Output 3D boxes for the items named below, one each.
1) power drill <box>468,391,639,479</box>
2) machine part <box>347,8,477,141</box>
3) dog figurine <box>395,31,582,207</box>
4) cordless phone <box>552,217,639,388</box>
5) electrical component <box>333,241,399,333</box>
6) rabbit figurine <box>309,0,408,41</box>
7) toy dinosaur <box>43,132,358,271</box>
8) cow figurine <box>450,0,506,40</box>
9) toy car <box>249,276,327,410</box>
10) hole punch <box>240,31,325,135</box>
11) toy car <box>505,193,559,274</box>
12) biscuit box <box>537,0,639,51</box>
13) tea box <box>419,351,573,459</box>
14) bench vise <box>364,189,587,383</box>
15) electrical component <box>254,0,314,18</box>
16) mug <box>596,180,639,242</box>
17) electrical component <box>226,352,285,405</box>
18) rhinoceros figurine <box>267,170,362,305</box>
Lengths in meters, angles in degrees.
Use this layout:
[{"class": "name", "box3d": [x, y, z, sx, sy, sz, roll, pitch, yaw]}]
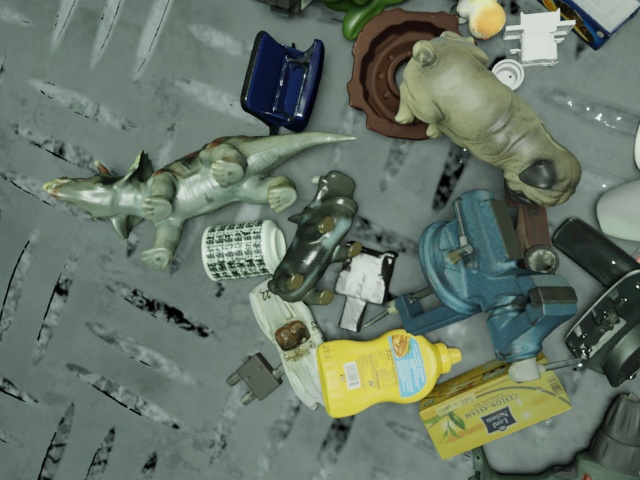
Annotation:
[{"class": "power drill", "box3d": [0.294, 0.296, 0.685, 0.207, 0.086, 0.231, 3, 95, 5]}, {"class": "machine part", "box3d": [0.123, -0.216, 0.716, 0.180, 0.056, 0.179, 1, 95, 13]}, {"class": "dog figurine", "box3d": [0.186, -0.125, 0.572, 0.121, 0.172, 0.191, -56, 51, 21]}, {"class": "cordless phone", "box3d": [0.344, 0.073, 0.668, 0.184, 0.089, 0.146, 49, 131, 30]}, {"class": "electrical component", "box3d": [0.060, 0.065, 0.744, 0.075, 0.048, 0.119, 12, 94, 13]}, {"class": "rabbit figurine", "box3d": [0.065, -0.335, 0.688, 0.159, 0.170, 0.121, -46, 59, 46]}, {"class": "toy dinosaur", "box3d": [-0.157, -0.086, 0.751, 0.405, 0.192, 0.131, -20, 128, -4]}, {"class": "cow figurine", "box3d": [0.186, -0.340, 0.691, 0.068, 0.098, 0.167, -19, 106, 8]}, {"class": "toy car", "box3d": [-0.029, 0.144, 0.762, 0.073, 0.056, 0.201, -30, 84, 12]}, {"class": "hole punch", "box3d": [-0.035, -0.207, 0.724, 0.092, 0.115, 0.142, 12, 92, 18]}, {"class": "toy car", "box3d": [0.260, -0.041, 0.670, 0.053, 0.089, 0.202, -9, 86, 22]}, {"class": "biscuit box", "box3d": [0.300, -0.331, 0.671, 0.059, 0.063, 0.203, -45, 81, 11]}, {"class": "tea box", "box3d": [0.218, 0.202, 0.685, 0.170, 0.098, 0.068, -29, 84, 14]}, {"class": "bench vise", "box3d": [0.171, 0.069, 0.638, 0.240, 0.129, 0.223, -35, 71, 48]}, {"class": "electrical component", "box3d": [-0.039, -0.370, 0.711, 0.058, 0.115, 0.134, 23, 141, 17]}, {"class": "mug", "box3d": [0.397, -0.044, 0.641, 0.107, 0.109, 0.080, -3, 126, 49]}, {"class": "electrical component", "box3d": [-0.091, 0.199, 0.795, 0.094, 0.021, 0.063, -40, 82, 11]}, {"class": "rhinoceros figurine", "box3d": [-0.001, -0.002, 0.722, 0.073, 0.112, 0.190, 29, 82, -28]}]
